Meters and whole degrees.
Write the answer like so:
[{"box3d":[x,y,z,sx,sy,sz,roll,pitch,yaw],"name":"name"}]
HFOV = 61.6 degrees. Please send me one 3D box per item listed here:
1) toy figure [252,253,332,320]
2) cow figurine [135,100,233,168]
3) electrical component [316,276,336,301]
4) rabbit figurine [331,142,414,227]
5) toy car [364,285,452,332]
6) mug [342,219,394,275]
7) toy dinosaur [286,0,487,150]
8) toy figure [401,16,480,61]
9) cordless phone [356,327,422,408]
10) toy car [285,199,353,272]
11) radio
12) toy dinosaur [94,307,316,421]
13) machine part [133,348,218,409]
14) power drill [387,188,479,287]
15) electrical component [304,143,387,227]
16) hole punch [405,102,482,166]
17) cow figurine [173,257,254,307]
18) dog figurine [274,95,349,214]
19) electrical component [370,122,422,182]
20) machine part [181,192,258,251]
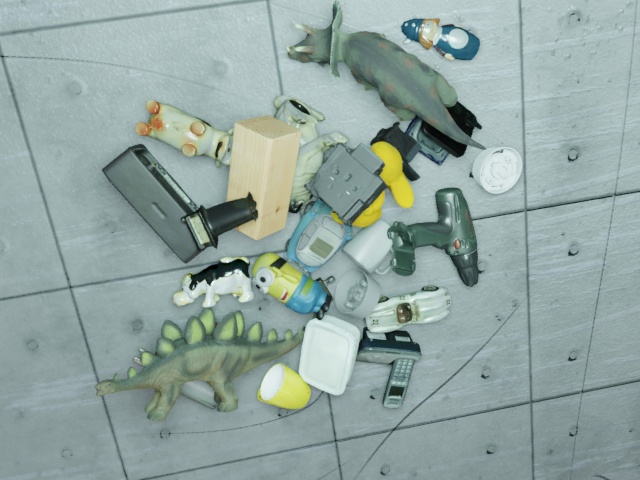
[{"box3d":[-0.061,0.097,1.128,0.180,0.089,0.082,29,109,-8],"name":"toy figure"},{"box3d":[-0.234,-0.194,1.025,0.195,0.127,0.085,23,101,2],"name":"cow figurine"},{"box3d":[0.000,0.119,1.185,0.094,0.021,0.063,-32,107,2],"name":"electrical component"},{"box3d":[0.111,-0.109,1.067,0.162,0.122,0.173,18,119,-19],"name":"rabbit figurine"},{"box3d":[0.197,0.155,1.203,0.202,0.056,0.073,-12,107,-3],"name":"toy car"},{"box3d":[0.120,0.016,1.142,0.109,0.081,0.107,40,88,-11],"name":"mug"},{"box3d":[0.124,-0.294,0.957,0.405,0.192,0.131,37,110,20],"name":"toy dinosaur"},{"box3d":[0.235,-0.398,1.051,0.154,0.058,0.064,15,65,-10],"name":"toy figure"},{"box3d":[0.142,0.299,1.226,0.147,0.089,0.184,6,109,-9],"name":"cordless phone"},{"box3d":[-0.002,-0.003,1.109,0.109,0.103,0.161,35,97,-14],"name":"toy car"},{"box3d":[-0.302,-0.073,1.034,0.073,0.131,0.229,-36,107,3],"name":"radio"},{"box3d":[-0.206,0.240,1.081,0.471,0.105,0.198,-2,93,-35],"name":"toy dinosaur"},{"box3d":[-0.289,0.298,1.171,0.243,0.079,0.079,30,100,-14],"name":"machine part"},{"box3d":[0.249,0.015,1.132,0.207,0.086,0.231,-14,103,-23],"name":"power drill"},{"box3d":[0.055,-0.110,0.992,0.115,0.058,0.134,42,98,12],"name":"electrical component"},{"box3d":[0.244,-0.225,1.095,0.142,0.092,0.116,31,71,-12],"name":"hole punch"},{"box3d":[-0.227,0.087,1.123,0.167,0.068,0.098,-7,101,-9],"name":"cow figurine"},{"box3d":[-0.061,-0.166,1.065,0.172,0.121,0.190,48,117,16],"name":"dog figurine"},{"box3d":[0.167,-0.176,1.089,0.119,0.075,0.048,42,73,-13],"name":"electrical component"},{"box3d":[-0.176,-0.036,0.972,0.139,0.039,0.084,-24,98,9],"name":"machine part"}]
